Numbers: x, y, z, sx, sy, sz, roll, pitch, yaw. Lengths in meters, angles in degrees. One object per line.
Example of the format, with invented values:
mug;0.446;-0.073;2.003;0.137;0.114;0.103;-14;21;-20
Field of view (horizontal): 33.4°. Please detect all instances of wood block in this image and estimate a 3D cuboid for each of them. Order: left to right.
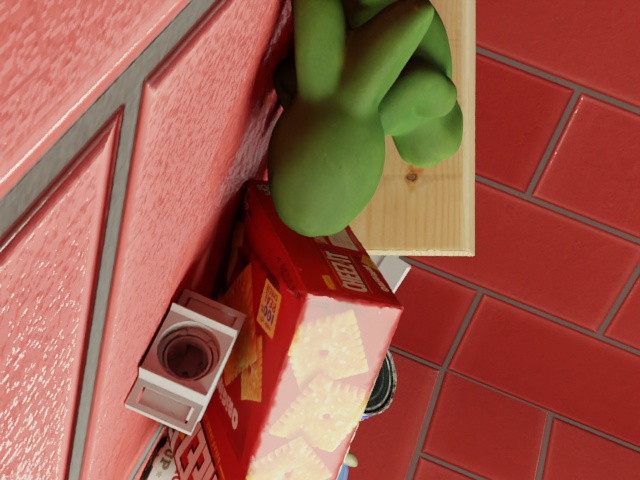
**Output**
wood block;0.067;-0.093;0.782;0.090;0.091;0.206;15;76;-78

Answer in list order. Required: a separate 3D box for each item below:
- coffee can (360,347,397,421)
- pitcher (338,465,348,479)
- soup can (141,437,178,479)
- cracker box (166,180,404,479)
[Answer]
coffee can;-0.010;0.142;1.040;0.141;0.102;0.102;-31;-158;40
pitcher;-0.054;0.287;0.913;0.149;0.144;0.242;-13;-129;45
soup can;-0.082;0.197;0.801;0.068;0.102;0.068;23;89;-85
cracker box;-0.034;0.089;0.700;0.164;0.072;0.214;-120;-134;-58
